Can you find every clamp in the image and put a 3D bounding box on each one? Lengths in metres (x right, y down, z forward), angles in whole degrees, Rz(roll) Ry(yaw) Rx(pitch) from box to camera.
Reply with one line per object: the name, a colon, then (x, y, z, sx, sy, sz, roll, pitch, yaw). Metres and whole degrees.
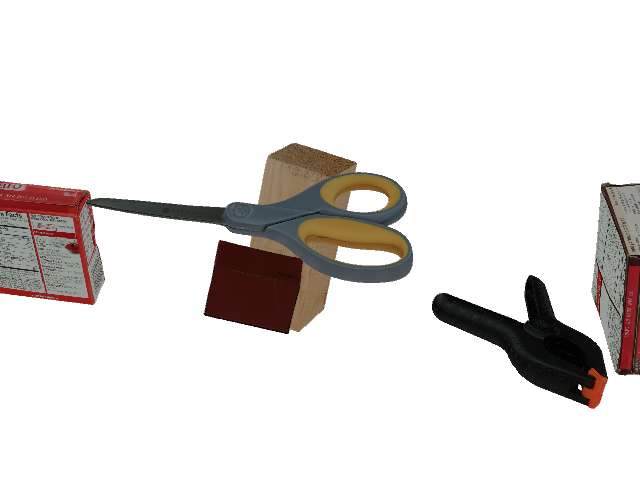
clamp: (0.193, 0.082, 0.931, 0.120, 0.039, 0.172, -21, 41, -31)

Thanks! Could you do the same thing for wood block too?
wood block: (-0.030, -0.006, 1.334, 0.090, 0.206, 0.090, 19, 22, 15)

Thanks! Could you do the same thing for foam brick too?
foam brick: (-0.058, 0.041, 0.933, 0.078, 0.051, 0.053, 13, 26, -4)

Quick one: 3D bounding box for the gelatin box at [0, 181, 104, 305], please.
gelatin box: (-0.194, 0.001, 0.746, 0.073, 0.089, 0.030, 6, 42, 7)

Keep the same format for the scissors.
scissors: (-0.034, -0.024, 0.660, 0.202, 0.016, 0.096, 17, 45, 16)

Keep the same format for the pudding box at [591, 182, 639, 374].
pudding box: (0.210, 0.023, 0.713, 0.039, 0.090, 0.113, 0, 28, 4)
